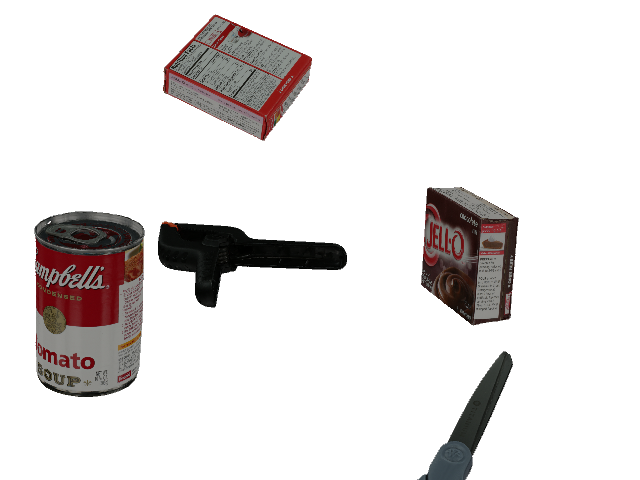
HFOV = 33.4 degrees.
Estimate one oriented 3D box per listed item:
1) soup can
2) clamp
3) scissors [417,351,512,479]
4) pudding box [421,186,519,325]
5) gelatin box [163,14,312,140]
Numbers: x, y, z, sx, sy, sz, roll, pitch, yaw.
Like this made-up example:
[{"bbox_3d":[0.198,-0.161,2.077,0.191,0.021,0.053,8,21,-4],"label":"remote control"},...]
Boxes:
[{"bbox_3d":[-0.149,0.040,0.686,0.068,0.102,0.068,5,21,-2],"label":"soup can"},{"bbox_3d":[-0.102,0.016,1.035,0.210,0.036,0.164,14,22,43],"label":"clamp"},{"bbox_3d":[0.082,0.130,0.562,0.096,0.016,0.201,26,44,33],"label":"scissors"},{"bbox_3d":[0.122,0.010,0.892,0.039,0.090,0.114,-4,16,-18],"label":"pudding box"},{"bbox_3d":[-0.062,-0.123,0.801,0.089,0.073,0.030,26,-35,11],"label":"gelatin box"}]
